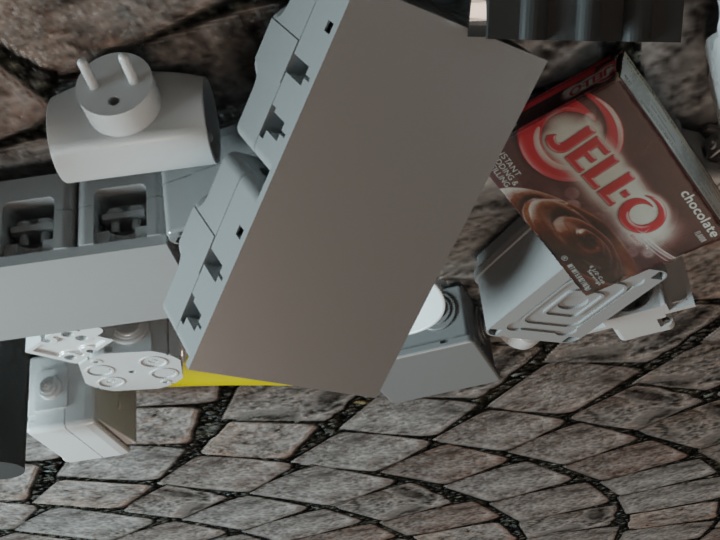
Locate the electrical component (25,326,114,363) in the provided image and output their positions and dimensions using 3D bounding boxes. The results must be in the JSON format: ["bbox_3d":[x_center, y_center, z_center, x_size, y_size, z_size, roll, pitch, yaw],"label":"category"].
[{"bbox_3d":[-0.184,0.023,0.684,0.048,0.055,0.066,20,143,-40],"label":"electrical component"}]

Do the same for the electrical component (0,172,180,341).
[{"bbox_3d":[-0.172,-0.011,0.613,0.150,0.061,0.089,-8,153,3],"label":"electrical component"}]

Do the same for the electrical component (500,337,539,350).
[{"bbox_3d":[0.125,0.030,0.783,0.040,0.040,0.046,9,144,-27],"label":"electrical component"}]

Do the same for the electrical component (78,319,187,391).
[{"bbox_3d":[-0.157,0.047,0.741,0.080,0.051,0.080,-5,153,-3],"label":"electrical component"}]

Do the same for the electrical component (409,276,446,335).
[{"bbox_3d":[0.000,0.000,0.669,0.099,0.064,0.099,-5,153,-3],"label":"electrical component"}]

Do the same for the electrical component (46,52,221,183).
[{"bbox_3d":[-0.113,-0.077,0.518,0.077,0.043,0.079,-7,152,2],"label":"electrical component"}]

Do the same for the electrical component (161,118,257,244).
[{"bbox_3d":[-0.059,-0.038,0.594,0.062,0.061,0.096,-17,157,18],"label":"electrical component"}]

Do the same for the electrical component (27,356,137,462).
[{"bbox_3d":[-0.213,0.102,0.823,0.061,0.061,0.096,-9,153,5],"label":"electrical component"}]

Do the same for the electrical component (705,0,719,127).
[{"bbox_3d":[0.215,-0.099,0.475,0.105,0.060,0.186,-14,173,14],"label":"electrical component"}]

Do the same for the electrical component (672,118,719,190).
[{"bbox_3d":[0.190,-0.058,0.622,0.064,0.042,0.081,8,149,-22],"label":"electrical component"}]

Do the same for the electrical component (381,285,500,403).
[{"bbox_3d":[0.050,0.056,0.805,0.100,0.048,0.099,-14,152,15],"label":"electrical component"}]

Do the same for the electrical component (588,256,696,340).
[{"bbox_3d":[0.199,0.021,0.778,0.081,0.042,0.064,-16,153,19],"label":"electrical component"}]

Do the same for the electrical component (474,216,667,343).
[{"bbox_3d":[0.134,-0.003,0.700,0.078,0.057,0.113,7,150,-24],"label":"electrical component"}]

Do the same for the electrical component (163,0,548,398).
[{"bbox_3d":[-0.009,-0.039,0.507,0.105,0.060,0.186,13,112,-33],"label":"electrical component"}]
